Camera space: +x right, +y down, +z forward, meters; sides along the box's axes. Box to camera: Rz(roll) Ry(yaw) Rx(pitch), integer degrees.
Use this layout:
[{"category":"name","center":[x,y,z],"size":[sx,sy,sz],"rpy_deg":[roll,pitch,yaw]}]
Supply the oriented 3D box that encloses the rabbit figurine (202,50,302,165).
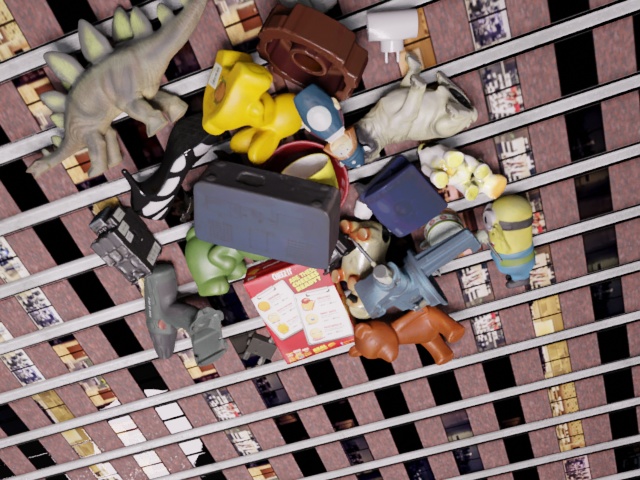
[{"category":"rabbit figurine","center":[-0.094,-0.206,0.870],"size":[0.173,0.122,0.162],"rpy_deg":[4,110,-41]}]

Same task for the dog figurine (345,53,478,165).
[{"category":"dog figurine","center":[0.147,-0.188,0.911],"size":[0.172,0.121,0.190],"rpy_deg":[32,127,-12]}]

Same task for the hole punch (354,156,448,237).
[{"category":"hole punch","center":[0.147,-0.072,0.947],"size":[0.116,0.092,0.142],"rpy_deg":[-46,113,3]}]

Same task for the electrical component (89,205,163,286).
[{"category":"electrical component","center":[-0.359,0.002,0.989],"size":[0.058,0.115,0.134],"rpy_deg":[-32,113,11]}]

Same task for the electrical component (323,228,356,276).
[{"category":"electrical component","center":[-0.002,-0.003,0.959],"size":[0.119,0.048,0.075],"rpy_deg":[45,119,6]}]

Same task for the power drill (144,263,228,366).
[{"category":"power drill","center":[-0.270,0.168,1.051],"size":[0.086,0.208,0.231],"rpy_deg":[-20,119,-37]}]

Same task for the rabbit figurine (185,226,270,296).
[{"category":"rabbit figurine","center":[-0.155,0.004,0.992],"size":[0.170,0.121,0.159],"rpy_deg":[-18,95,26]}]

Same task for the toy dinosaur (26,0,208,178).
[{"category":"toy dinosaur","center":[-0.316,-0.256,0.863],"size":[0.471,0.105,0.198],"rpy_deg":[-35,109,12]}]

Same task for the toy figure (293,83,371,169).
[{"category":"toy figure","center":[0.018,-0.174,0.856],"size":[0.154,0.058,0.064],"rpy_deg":[51,140,-12]}]

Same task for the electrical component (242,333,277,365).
[{"category":"electrical component","center":[-0.127,0.228,1.158],"size":[0.063,0.021,0.094],"rpy_deg":[24,115,-11]}]

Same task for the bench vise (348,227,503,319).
[{"category":"bench vise","center":[0.183,0.047,0.938],"size":[0.241,0.129,0.223],"rpy_deg":[-35,140,12]}]

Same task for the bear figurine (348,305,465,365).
[{"category":"bear figurine","center":[0.163,0.195,1.051],"size":[0.196,0.132,0.120],"rpy_deg":[-17,138,-29]}]

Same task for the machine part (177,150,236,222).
[{"category":"machine part","center":[-0.202,-0.095,0.930],"size":[0.039,0.084,0.139],"rpy_deg":[36,92,-18]}]

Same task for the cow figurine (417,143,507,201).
[{"category":"cow figurine","center":[0.247,-0.120,0.945],"size":[0.167,0.098,0.068],"rpy_deg":[16,112,-32]}]

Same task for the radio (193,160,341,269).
[{"category":"radio","center":[-0.084,-0.041,0.855],"size":[0.230,0.073,0.131],"rpy_deg":[13,134,7]}]

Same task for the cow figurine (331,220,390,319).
[{"category":"cow figurine","center":[0.089,0.058,1.027],"size":[0.127,0.086,0.194],"rpy_deg":[-5,108,-41]}]

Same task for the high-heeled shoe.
[{"category":"high-heeled shoe","center":[-0.235,-0.126,0.958],"size":[0.249,0.086,0.145],"rpy_deg":[-29,145,-2]}]

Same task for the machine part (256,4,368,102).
[{"category":"machine part","center":[-0.012,-0.282,0.815],"size":[0.179,0.179,0.056],"rpy_deg":[26,82,-13]}]

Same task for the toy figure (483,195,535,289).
[{"category":"toy figure","center":[0.361,0.000,1.007],"size":[0.089,0.082,0.180],"rpy_deg":[-23,111,-1]}]

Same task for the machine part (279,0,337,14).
[{"category":"machine part","center":[-0.048,-0.407,0.797],"size":[0.079,0.079,0.243],"rpy_deg":[-31,113,15]}]
